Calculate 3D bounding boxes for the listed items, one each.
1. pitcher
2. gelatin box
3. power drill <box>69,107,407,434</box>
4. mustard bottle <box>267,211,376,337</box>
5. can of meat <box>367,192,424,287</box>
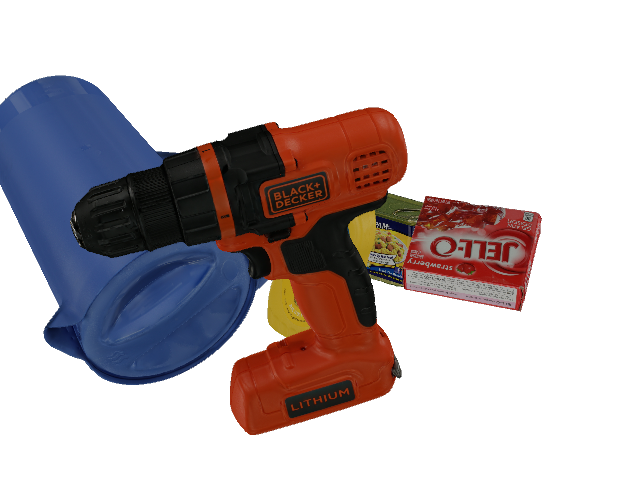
[{"bbox_3d":[-0.150,-0.022,0.799,0.149,0.145,0.243,27,18,-50],"label":"pitcher"},{"bbox_3d":[0.111,0.008,0.781,0.089,0.073,0.030,10,-39,15],"label":"gelatin box"},{"bbox_3d":[-0.033,0.024,0.612,0.184,0.187,0.057,-15,37,-6],"label":"power drill"},{"bbox_3d":[0.003,-0.003,0.953,0.096,0.192,0.058,17,21,34],"label":"mustard bottle"},{"bbox_3d":[0.076,-0.002,1.183,0.102,0.084,0.057,17,26,27],"label":"can of meat"}]
